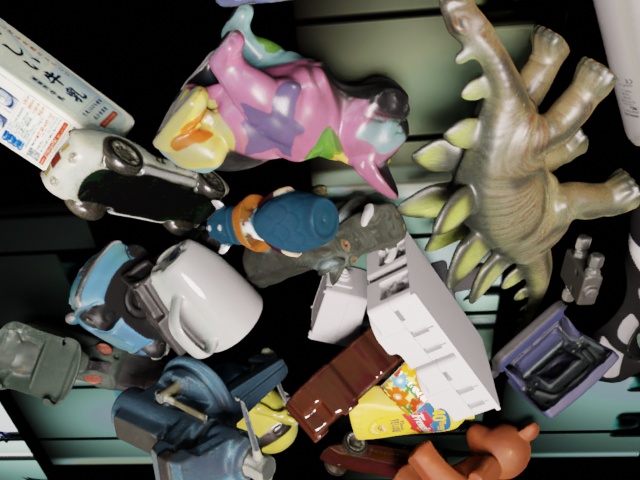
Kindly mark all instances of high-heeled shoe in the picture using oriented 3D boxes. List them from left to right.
[{"bbox_3d":[0.352,0.066,0.650,0.145,0.086,0.248,-6,110,43],"label":"high-heeled shoe"}]

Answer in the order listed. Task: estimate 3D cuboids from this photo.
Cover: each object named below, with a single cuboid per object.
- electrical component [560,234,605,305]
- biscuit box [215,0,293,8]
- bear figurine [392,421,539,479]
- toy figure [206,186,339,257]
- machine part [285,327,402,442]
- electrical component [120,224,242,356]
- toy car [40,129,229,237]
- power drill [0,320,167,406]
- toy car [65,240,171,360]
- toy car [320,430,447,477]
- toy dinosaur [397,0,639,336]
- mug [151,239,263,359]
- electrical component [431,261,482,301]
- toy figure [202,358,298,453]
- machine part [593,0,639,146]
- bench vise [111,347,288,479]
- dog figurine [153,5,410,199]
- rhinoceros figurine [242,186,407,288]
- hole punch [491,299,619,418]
[{"bbox_3d":[0.303,0.043,0.622,0.021,0.063,0.093,0,125,2],"label":"electrical component"},{"bbox_3d":[0.009,-0.239,0.449,0.203,0.063,0.059,-5,123,6],"label":"biscuit box"},{"bbox_3d":[0.218,0.314,0.775,0.132,0.196,0.120,39,140,22],"label":"bear figurine"},{"bbox_3d":[-0.052,-0.015,0.537,0.155,0.064,0.057,-1,160,41],"label":"toy figure"},{"bbox_3d":[0.037,0.172,0.658,0.056,0.179,0.179,48,120,15],"label":"machine part"},{"bbox_3d":[-0.148,0.066,0.631,0.115,0.058,0.134,-35,121,-22],"label":"electrical component"},{"bbox_3d":[-0.172,-0.053,0.538,0.073,0.056,0.201,-45,154,18],"label":"toy car"},{"bbox_3d":[-0.291,0.151,0.667,0.232,0.207,0.086,16,85,3],"label":"power drill"},{"bbox_3d":[-0.245,0.076,0.663,0.103,0.109,0.161,0,144,32],"label":"toy car"},{"bbox_3d":[0.100,0.341,0.840,0.202,0.053,0.089,16,134,-12],"label":"toy car"},{"bbox_3d":[0.193,-0.033,0.531,0.198,0.105,0.470,-34,133,10],"label":"toy dinosaur"},{"bbox_3d":[-0.126,0.061,0.553,0.081,0.109,0.107,-20,120,33],"label":"mug"},{"bbox_3d":[0.148,0.068,0.658,0.119,0.048,0.074,-12,123,12],"label":"electrical component"},{"bbox_3d":[-0.107,0.231,0.759,0.180,0.082,0.089,36,108,-21],"label":"toy figure"},{"bbox_3d":[0.293,-0.171,0.471,0.079,0.079,0.243,-22,121,17],"label":"machine part"},{"bbox_3d":[-0.111,0.191,0.623,0.224,0.240,0.128,-5,103,35],"label":"bench vise"},{"bbox_3d":[-0.023,-0.103,0.519,0.219,0.108,0.191,33,119,-21],"label":"dog figurine"},{"bbox_3d":[-0.001,-0.002,0.581,0.190,0.112,0.073,-16,120,23],"label":"rhinoceros figurine"},{"bbox_3d":[0.273,0.142,0.638,0.142,0.092,0.115,-45,158,1],"label":"hole punch"}]
